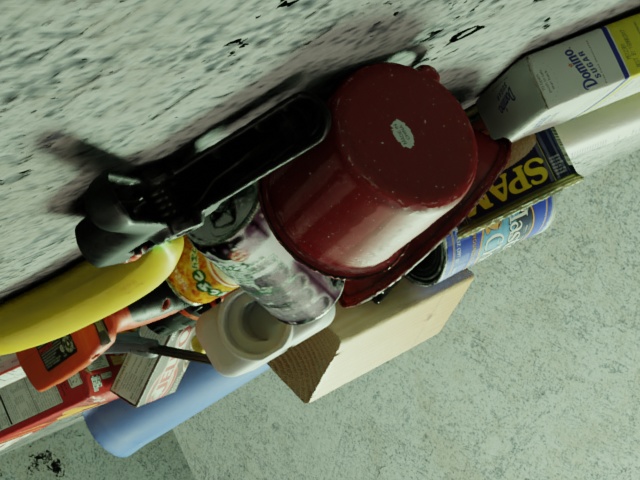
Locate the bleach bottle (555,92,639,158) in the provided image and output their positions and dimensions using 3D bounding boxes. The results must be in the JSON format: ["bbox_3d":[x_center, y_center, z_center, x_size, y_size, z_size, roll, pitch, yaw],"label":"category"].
[{"bbox_3d":[0.166,-0.081,0.877,0.251,0.068,0.102,-24,175,10],"label":"bleach bottle"}]

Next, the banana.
[{"bbox_3d":[-0.149,0.029,0.668,0.198,0.037,0.069,-29,158,30],"label":"banana"}]

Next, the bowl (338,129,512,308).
[{"bbox_3d":[0.053,-0.030,0.726,0.162,0.055,0.162,-44,-172,7],"label":"bowl"}]

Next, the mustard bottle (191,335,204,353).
[{"bbox_3d":[-0.054,0.076,1.078,0.191,0.058,0.096,-22,170,-45],"label":"mustard bottle"}]

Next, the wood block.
[{"bbox_3d":[0.042,0.065,1.025,0.205,0.090,0.091,-20,147,-45],"label":"wood block"}]

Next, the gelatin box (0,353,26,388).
[{"bbox_3d":[-0.248,0.095,0.869,0.089,0.030,0.073,-25,173,-5],"label":"gelatin box"}]

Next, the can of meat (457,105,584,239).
[{"bbox_3d":[0.134,-0.060,0.810,0.102,0.084,0.057,-27,174,22],"label":"can of meat"}]

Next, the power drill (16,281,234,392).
[{"bbox_3d":[-0.139,0.053,0.826,0.187,0.057,0.185,-24,172,-43],"label":"power drill"}]

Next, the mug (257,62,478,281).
[{"bbox_3d":[0.031,-0.045,0.546,0.117,0.093,0.082,-58,-171,-33],"label":"mug"}]

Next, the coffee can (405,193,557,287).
[{"bbox_3d":[0.137,-0.029,1.003,0.140,0.103,0.103,-24,174,-28],"label":"coffee can"}]

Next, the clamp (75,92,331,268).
[{"bbox_3d":[-0.080,-0.016,0.509,0.120,0.039,0.172,-19,172,-37],"label":"clamp"}]

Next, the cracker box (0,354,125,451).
[{"bbox_3d":[-0.291,0.161,1.085,0.214,0.072,0.164,-26,174,14],"label":"cracker box"}]

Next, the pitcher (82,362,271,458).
[{"bbox_3d":[-0.165,0.152,1.295,0.243,0.145,0.149,-29,-156,11],"label":"pitcher"}]

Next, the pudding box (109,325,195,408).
[{"bbox_3d":[-0.151,0.102,1.042,0.113,0.039,0.090,-66,167,9],"label":"pudding box"}]

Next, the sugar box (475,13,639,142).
[{"bbox_3d":[0.204,-0.123,0.741,0.176,0.048,0.093,-20,173,-16],"label":"sugar box"}]

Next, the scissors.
[{"bbox_3d":[-0.169,0.095,0.918,0.096,0.016,0.202,-8,-171,-32],"label":"scissors"}]
